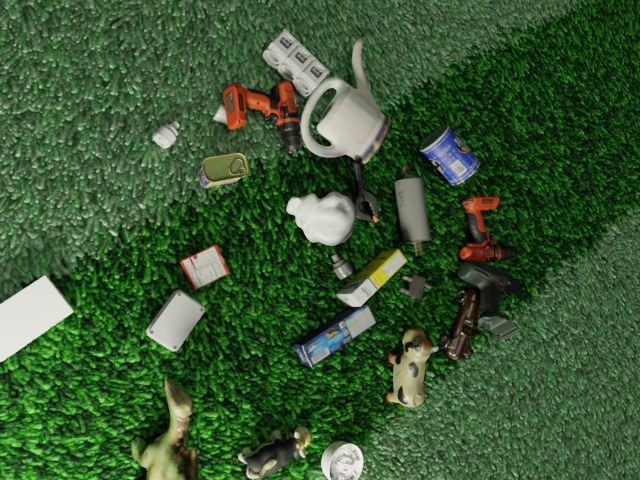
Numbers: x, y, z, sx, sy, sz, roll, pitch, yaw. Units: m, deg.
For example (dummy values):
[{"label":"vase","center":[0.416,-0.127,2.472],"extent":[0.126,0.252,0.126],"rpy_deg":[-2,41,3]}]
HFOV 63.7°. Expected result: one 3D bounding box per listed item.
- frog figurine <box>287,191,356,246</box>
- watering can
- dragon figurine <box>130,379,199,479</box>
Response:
[{"label":"frog figurine","center":[0.004,-0.063,1.246],"extent":[0.158,0.125,0.136],"rpy_deg":[30,110,-23]},{"label":"watering can","center":[0.092,-0.344,1.333],"extent":[0.223,0.103,0.352],"rpy_deg":[36,71,-15]},{"label":"dragon figurine","center":[-0.288,0.474,0.980],"extent":[0.122,0.241,0.414],"rpy_deg":[4,79,-27]}]
